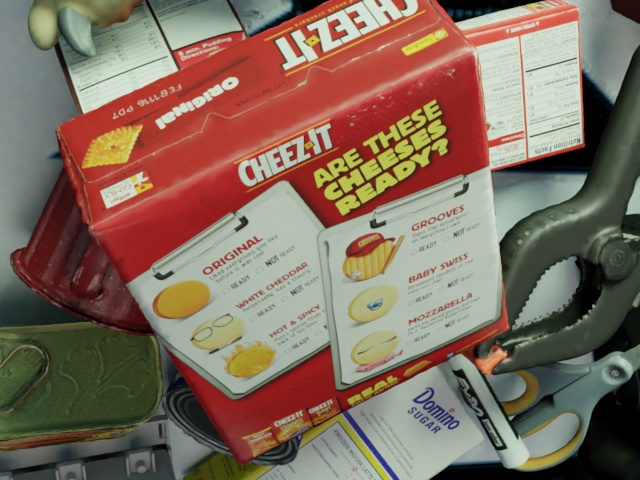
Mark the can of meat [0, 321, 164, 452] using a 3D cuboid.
[{"bbox_3d":[-0.142,0.082,0.584,0.102,0.084,0.057,-3,74,-16],"label":"can of meat"}]

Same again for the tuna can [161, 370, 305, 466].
[{"bbox_3d":[-0.048,0.097,0.629,0.086,0.086,0.033,45,52,-30],"label":"tuna can"}]

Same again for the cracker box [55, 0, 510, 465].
[{"bbox_3d":[-0.003,0.001,0.498,0.164,0.072,0.213,-26,142,-5],"label":"cracker box"}]

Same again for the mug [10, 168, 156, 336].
[{"bbox_3d":[-0.103,-0.006,0.546,0.093,0.117,0.081,26,101,-3],"label":"mug"}]

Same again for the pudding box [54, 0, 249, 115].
[{"bbox_3d":[-0.076,-0.079,0.516,0.090,0.113,0.039,-21,138,-7],"label":"pudding box"}]

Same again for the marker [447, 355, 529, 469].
[{"bbox_3d":[0.101,0.095,0.693,0.020,0.020,0.121,-30,102,-2],"label":"marker"}]

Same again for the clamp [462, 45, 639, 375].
[{"bbox_3d":[0.162,-0.005,0.618,0.210,0.036,0.164,-34,112,-5],"label":"clamp"}]

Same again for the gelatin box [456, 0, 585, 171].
[{"bbox_3d":[0.113,-0.088,0.620,0.073,0.030,0.089,-16,118,-11],"label":"gelatin box"}]

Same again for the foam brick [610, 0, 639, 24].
[{"bbox_3d":[0.205,-0.161,0.601,0.078,0.053,0.051,-27,120,-5],"label":"foam brick"}]

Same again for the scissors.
[{"bbox_3d":[0.167,0.075,0.678,0.096,0.016,0.202,35,123,1],"label":"scissors"}]

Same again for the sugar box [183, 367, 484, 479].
[{"bbox_3d":[0.010,0.141,0.691,0.176,0.048,0.093,-36,121,-3],"label":"sugar box"}]
